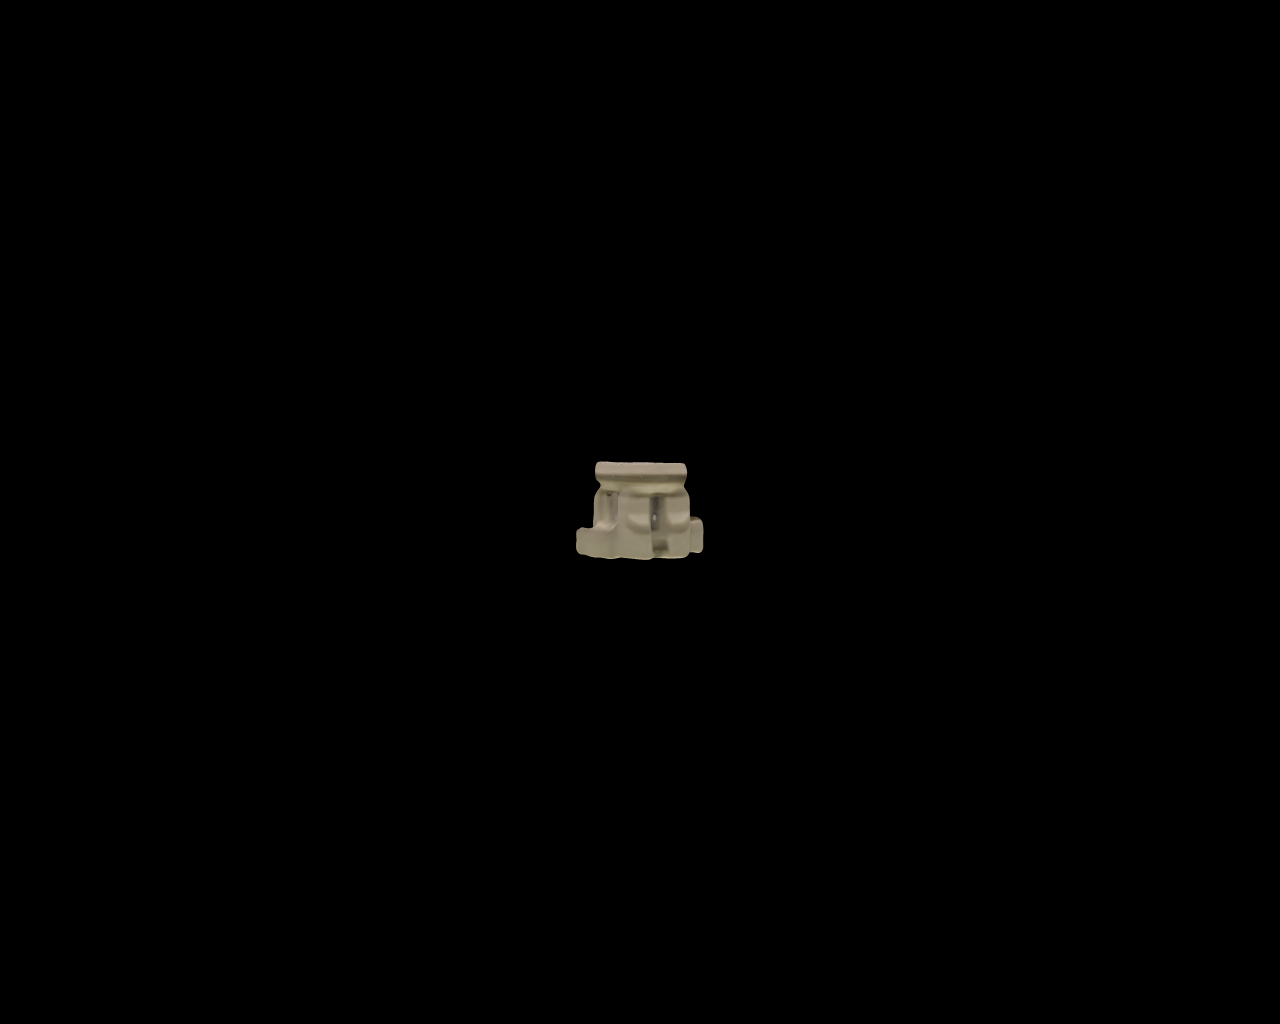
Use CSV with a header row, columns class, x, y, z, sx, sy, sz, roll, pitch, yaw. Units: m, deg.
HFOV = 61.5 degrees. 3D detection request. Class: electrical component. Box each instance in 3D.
class,x,y,z,sx,sy,sz,roll,pitch,yaw
electrical component,0.001,-0.003,0.650,0.078,0.057,0.058,-2,4,-27
